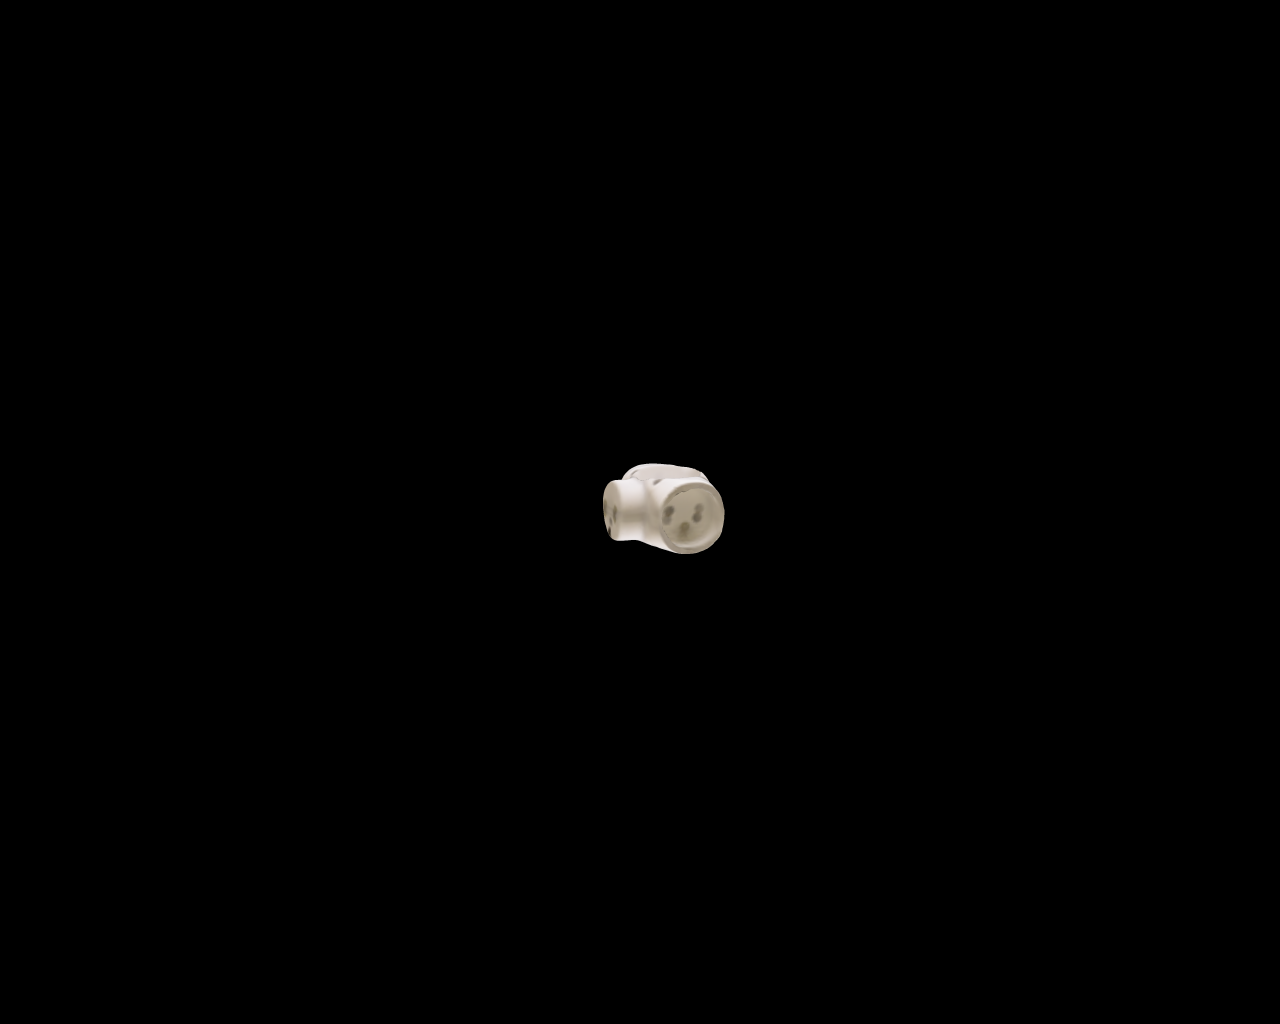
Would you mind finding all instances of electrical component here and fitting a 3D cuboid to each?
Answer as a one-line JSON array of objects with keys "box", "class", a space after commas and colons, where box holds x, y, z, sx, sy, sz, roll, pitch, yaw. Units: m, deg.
[{"box": [0.001, -0.003, 0.650, 0.079, 0.044, 0.077, -4, 13, -19], "class": "electrical component"}]
